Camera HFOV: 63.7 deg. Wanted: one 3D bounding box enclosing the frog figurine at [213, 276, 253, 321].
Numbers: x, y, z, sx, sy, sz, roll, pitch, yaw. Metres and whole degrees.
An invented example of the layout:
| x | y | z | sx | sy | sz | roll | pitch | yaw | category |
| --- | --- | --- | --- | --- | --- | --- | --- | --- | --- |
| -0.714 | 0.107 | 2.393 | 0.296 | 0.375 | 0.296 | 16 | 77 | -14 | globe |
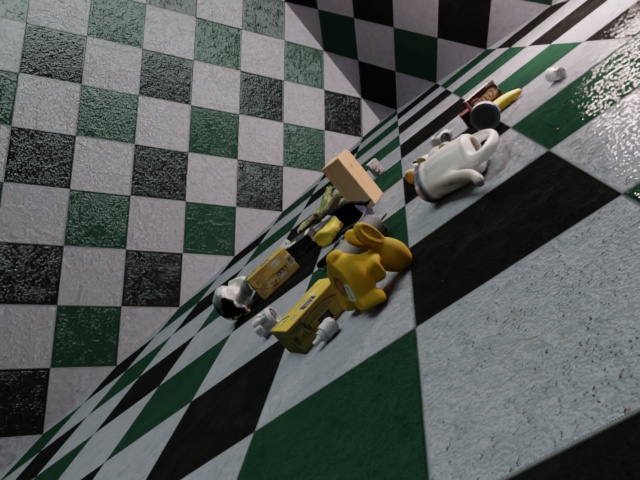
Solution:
| x | y | z | sx | sy | sz | roll | pitch | yaw | category |
| --- | --- | --- | --- | --- | --- | --- | --- | --- | --- |
| -0.297 | 0.193 | 1.779 | 0.163 | 0.137 | 0.120 | -95 | 24 | -56 | frog figurine |

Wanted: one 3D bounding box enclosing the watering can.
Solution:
| x | y | z | sx | sy | sz | roll | pitch | yaw | category |
| --- | --- | --- | --- | --- | --- | --- | --- | --- | --- |
| 0.315 | -0.164 | 1.210 | 0.221 | 0.103 | 0.354 | -34 | 11 | 34 | watering can |

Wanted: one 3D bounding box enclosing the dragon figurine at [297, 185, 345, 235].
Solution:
| x | y | z | sx | sy | sz | roll | pitch | yaw | category |
| --- | --- | --- | --- | --- | --- | --- | --- | --- | --- |
| 0.006 | -0.103 | 2.051 | 0.243 | 0.122 | 0.410 | -47 | 1 | 1 | dragon figurine |
